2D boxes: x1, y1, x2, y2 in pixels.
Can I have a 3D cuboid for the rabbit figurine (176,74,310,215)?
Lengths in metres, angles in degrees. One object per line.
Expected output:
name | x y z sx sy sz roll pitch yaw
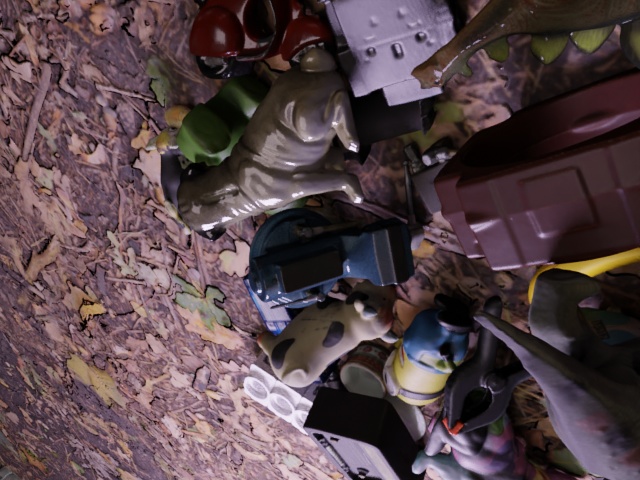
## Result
rabbit figurine | -0.096 -0.088 0.674 0.170 0.121 0.159 44 139 -8

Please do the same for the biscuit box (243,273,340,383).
biscuit box | -0.039 0.124 0.819 0.059 0.063 0.202 -8 116 36

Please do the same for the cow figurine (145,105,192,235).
cow figurine | -0.192 -0.096 0.745 0.068 0.098 0.167 3 122 39

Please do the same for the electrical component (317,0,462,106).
electrical component | 0.073 -0.192 0.499 0.115 0.058 0.134 -9 137 24

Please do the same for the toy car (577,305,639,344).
toy car | 0.324 0.139 0.566 0.103 0.109 0.161 -16 124 17

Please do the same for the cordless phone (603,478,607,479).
cordless phone | 0.441 0.308 0.617 0.184 0.089 0.146 -20 107 36

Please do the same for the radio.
radio | 0.074 0.319 0.831 0.131 0.073 0.229 3 138 32

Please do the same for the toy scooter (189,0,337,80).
toy scooter | -0.070 -0.245 0.578 0.184 0.075 0.135 8 124 25

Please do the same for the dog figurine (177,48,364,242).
dog figurine | -0.065 -0.093 0.543 0.191 0.121 0.172 -13 117 -6

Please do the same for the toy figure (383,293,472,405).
toy figure | 0.144 0.152 0.706 0.089 0.082 0.180 34 131 11

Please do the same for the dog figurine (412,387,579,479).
dog figurine | 0.250 0.293 0.719 0.219 0.108 0.191 24 128 13

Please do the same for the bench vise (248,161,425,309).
bench vise | 0.002 0.008 0.662 0.241 0.224 0.128 12 128 65

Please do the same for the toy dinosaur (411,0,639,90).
toy dinosaur | 0.251 -0.235 0.333 0.198 0.105 0.471 37 129 -21

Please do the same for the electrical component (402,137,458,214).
electrical component | 0.138 -0.063 0.584 0.078 0.045 0.102 -14 111 37

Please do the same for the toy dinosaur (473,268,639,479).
toy dinosaur | 0.254 0.116 0.401 0.131 0.405 0.192 -168 78 -66

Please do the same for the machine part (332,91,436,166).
machine part | 0.064 -0.131 0.595 0.139 0.039 0.084 -9 107 39

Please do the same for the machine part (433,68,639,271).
machine part | 0.211 -0.061 0.429 0.201 0.201 0.087 -16 109 39

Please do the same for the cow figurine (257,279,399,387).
cow figurine | 0.019 0.118 0.711 0.085 0.195 0.127 53 178 -29

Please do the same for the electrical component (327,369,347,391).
electrical component | 0.043 0.236 0.860 0.063 0.021 0.094 -30 89 51
